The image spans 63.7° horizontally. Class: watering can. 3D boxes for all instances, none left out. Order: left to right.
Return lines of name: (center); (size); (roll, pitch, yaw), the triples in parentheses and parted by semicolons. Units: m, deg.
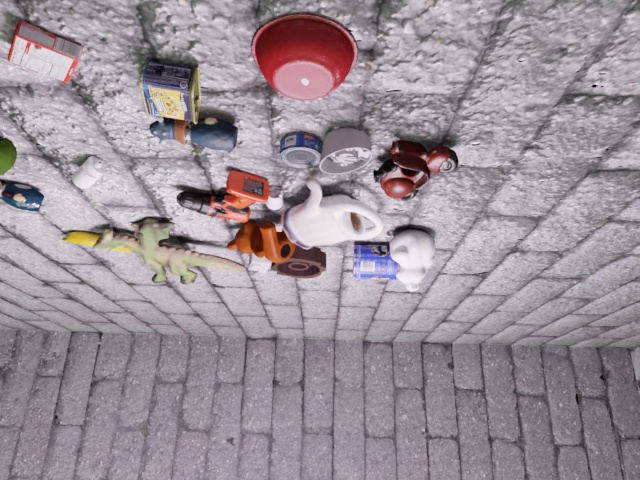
watering can: (0.004, -0.060, 1.194); (0.223, 0.106, 0.344); (-12, 155, 32)

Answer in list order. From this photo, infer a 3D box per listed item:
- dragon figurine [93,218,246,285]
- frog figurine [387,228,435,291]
dragon figurine: (-0.428, 0.021, 1.457); (0.410, 0.125, 0.237); (-1, 150, 3)
frog figurine: (0.248, 0.052, 1.385); (0.136, 0.162, 0.121); (21, 149, -38)
